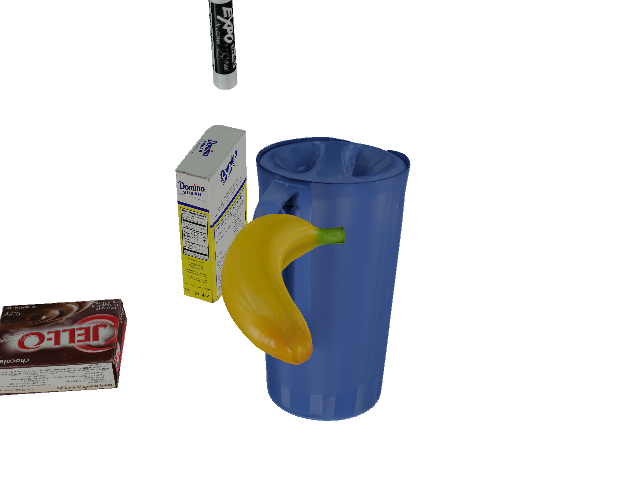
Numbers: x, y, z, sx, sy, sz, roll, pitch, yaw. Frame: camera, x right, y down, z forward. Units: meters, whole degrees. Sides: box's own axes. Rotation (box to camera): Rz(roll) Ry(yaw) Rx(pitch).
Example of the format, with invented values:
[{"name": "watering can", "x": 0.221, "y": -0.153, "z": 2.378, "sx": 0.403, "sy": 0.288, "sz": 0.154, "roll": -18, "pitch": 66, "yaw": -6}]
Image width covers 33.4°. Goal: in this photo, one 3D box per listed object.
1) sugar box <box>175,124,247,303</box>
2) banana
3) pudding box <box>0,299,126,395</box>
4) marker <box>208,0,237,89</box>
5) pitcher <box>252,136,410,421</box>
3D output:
[{"name": "sugar box", "x": -0.115, "y": -0.027, "z": 1.144, "sx": 0.048, "sy": 0.176, "sz": 0.093, "roll": 14, "pitch": 42, "yaw": 16}, {"name": "banana", "x": -0.028, "y": 0.020, "z": 0.661, "sx": 0.069, "sy": 0.037, "sz": 0.197, "roll": 0, "pitch": 22, "yaw": 8}, {"name": "pudding box", "x": -0.236, "y": 0.096, "z": 0.963, "sx": 0.113, "sy": 0.039, "sz": 0.090, "roll": -5, "pitch": 33, "yaw": -2}, {"name": "marker", "x": -0.074, "y": -0.166, "z": 0.797, "sx": 0.020, "sy": 0.020, "sz": 0.121, "roll": 0, "pitch": -44, "yaw": -1}, {"name": "pitcher", "x": 0.001, "y": 0.038, "z": 0.954, "sx": 0.149, "sy": 0.243, "sz": 0.145, "roll": -3, "pitch": 22, "yaw": -13}]
